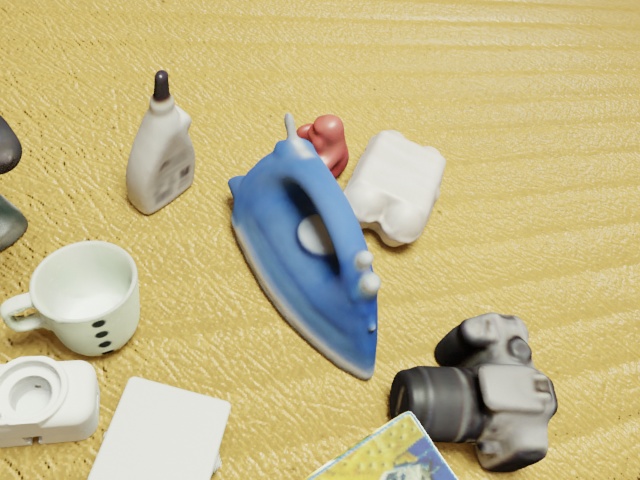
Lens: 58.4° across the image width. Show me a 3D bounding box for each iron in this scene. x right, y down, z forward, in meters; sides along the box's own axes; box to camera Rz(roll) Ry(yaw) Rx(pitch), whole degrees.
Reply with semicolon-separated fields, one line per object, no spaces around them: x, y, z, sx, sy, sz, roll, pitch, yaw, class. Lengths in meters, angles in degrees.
0.005;0.002;0.574;0.119;0.141;0.258;-19;63;-27;iron

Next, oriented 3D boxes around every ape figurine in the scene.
0.003;-0.114;0.685;0.076;0.092;0.078;9;54;-10;ape figurine

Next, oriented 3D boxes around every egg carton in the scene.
0.090;-0.064;0.691;0.107;0.069;0.150;24;53;1;egg carton

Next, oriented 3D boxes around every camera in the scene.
0.141;0.138;0.546;0.137;0.101;0.143;6;55;-13;camera

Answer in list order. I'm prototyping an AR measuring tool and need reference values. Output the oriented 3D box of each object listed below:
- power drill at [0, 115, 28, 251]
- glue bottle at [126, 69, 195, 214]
-0.320;-0.076;0.488;0.229;0.208;0.076;38;54;11;power drill
-0.159;-0.101;0.576;0.037;0.173;0.078;39;55;12;glue bottle
